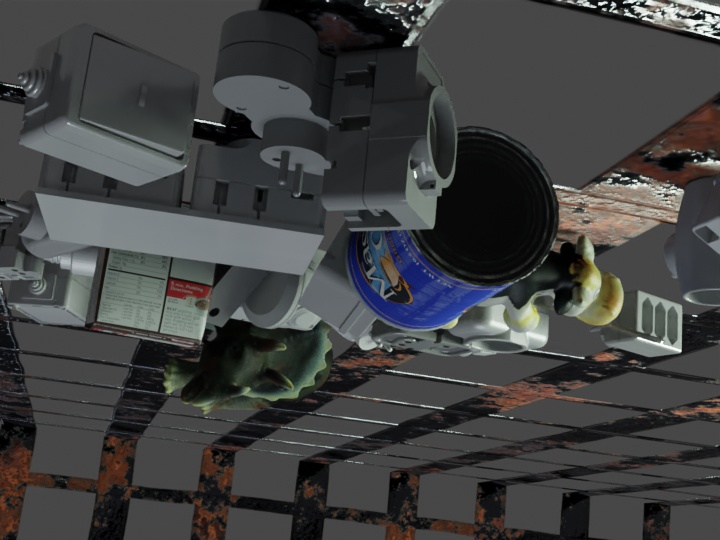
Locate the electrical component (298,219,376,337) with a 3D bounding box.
[{"bbox_3d":[0.000,0.000,0.832,0.057,0.078,0.113,31,162,-1],"label":"electrical component"}]

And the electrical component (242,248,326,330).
[{"bbox_3d":[-0.062,0.012,0.922,0.051,0.080,0.080,13,164,-42],"label":"electrical component"}]

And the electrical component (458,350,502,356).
[{"bbox_3d":[0.120,0.066,1.108,0.055,0.048,0.066,7,166,-33],"label":"electrical component"}]

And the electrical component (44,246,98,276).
[{"bbox_3d":[-0.252,-0.016,0.956,0.078,0.040,0.040,8,164,-9],"label":"electrical component"}]

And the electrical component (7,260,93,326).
[{"bbox_3d":[-0.297,0.016,1.047,0.062,0.061,0.096,3,164,9],"label":"electrical component"}]

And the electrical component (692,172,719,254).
[{"bbox_3d":[0.277,-0.025,0.638,0.109,0.056,0.109,38,157,-9],"label":"electrical component"}]

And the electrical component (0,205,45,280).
[{"bbox_3d":[-0.296,-0.023,0.919,0.066,0.055,0.048,-1,163,22],"label":"electrical component"}]

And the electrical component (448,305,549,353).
[{"bbox_3d":[0.128,0.042,0.993,0.095,0.059,0.054,17,161,-35],"label":"electrical component"}]

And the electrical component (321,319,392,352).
[{"bbox_3d":[0.003,0.051,1.053,0.079,0.044,0.077,48,-168,34],"label":"electrical component"}]

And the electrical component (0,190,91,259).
[{"bbox_3d":[-0.252,-0.040,0.865,0.079,0.043,0.077,20,159,-40],"label":"electrical component"}]

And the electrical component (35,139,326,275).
[{"bbox_3d":[-0.121,-0.051,0.752,0.186,0.060,0.105,8,164,-9],"label":"electrical component"}]

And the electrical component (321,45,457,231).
[{"bbox_3d":[0.018,-0.070,0.581,0.056,0.089,0.050,-1,163,22],"label":"electrical component"}]

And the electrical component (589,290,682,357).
[{"bbox_3d":[0.252,0.053,1.012,0.066,0.047,0.077,16,161,-33],"label":"electrical component"}]

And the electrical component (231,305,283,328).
[{"bbox_3d":[-0.097,0.015,0.983,0.089,0.055,0.050,12,163,-22],"label":"electrical component"}]

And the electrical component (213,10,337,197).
[{"bbox_3d":[-0.035,-0.078,0.600,0.052,0.073,0.138,-1,163,22],"label":"electrical component"}]

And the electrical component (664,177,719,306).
[{"bbox_3d":[0.232,-0.014,0.727,0.043,0.077,0.079,9,164,-12],"label":"electrical component"}]

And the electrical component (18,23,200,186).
[{"bbox_3d":[-0.143,-0.094,0.605,0.096,0.061,0.061,20,159,-40],"label":"electrical component"}]

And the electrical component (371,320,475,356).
[{"bbox_3d":[0.062,0.043,1.019,0.095,0.059,0.054,14,162,-27],"label":"electrical component"}]
